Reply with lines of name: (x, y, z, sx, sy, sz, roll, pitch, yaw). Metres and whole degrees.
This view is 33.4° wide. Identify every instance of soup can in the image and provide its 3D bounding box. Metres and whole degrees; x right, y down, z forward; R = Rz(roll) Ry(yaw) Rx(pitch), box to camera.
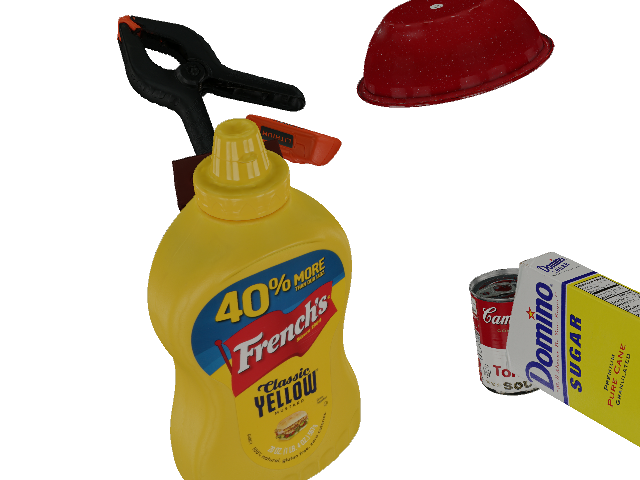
soup can: (0.179, 0.086, 1.010, 0.068, 0.102, 0.068, -8, 21, 3)

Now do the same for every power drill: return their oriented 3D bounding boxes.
power drill: (-0.042, -0.026, 1.108, 0.185, 0.188, 0.057, 21, 8, 30)

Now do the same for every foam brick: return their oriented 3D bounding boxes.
foam brick: (-0.058, -0.029, 0.740, 0.078, 0.051, 0.053, -13, 42, -3)

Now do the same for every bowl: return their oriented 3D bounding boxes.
bowl: (0.101, -0.163, 0.853, 0.162, 0.055, 0.162, -14, 24, 6)

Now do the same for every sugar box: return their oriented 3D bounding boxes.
sugar box: (0.209, 0.083, 0.742, 0.048, 0.093, 0.176, -16, 30, -38)

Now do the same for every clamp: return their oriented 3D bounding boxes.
clamp: (-0.099, -0.137, 0.914, 0.120, 0.171, 0.039, -36, -11, -34)

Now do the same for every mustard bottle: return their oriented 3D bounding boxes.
mustard bottle: (-0.030, 0.032, 0.491, 0.096, 0.192, 0.058, -21, 39, -23)
